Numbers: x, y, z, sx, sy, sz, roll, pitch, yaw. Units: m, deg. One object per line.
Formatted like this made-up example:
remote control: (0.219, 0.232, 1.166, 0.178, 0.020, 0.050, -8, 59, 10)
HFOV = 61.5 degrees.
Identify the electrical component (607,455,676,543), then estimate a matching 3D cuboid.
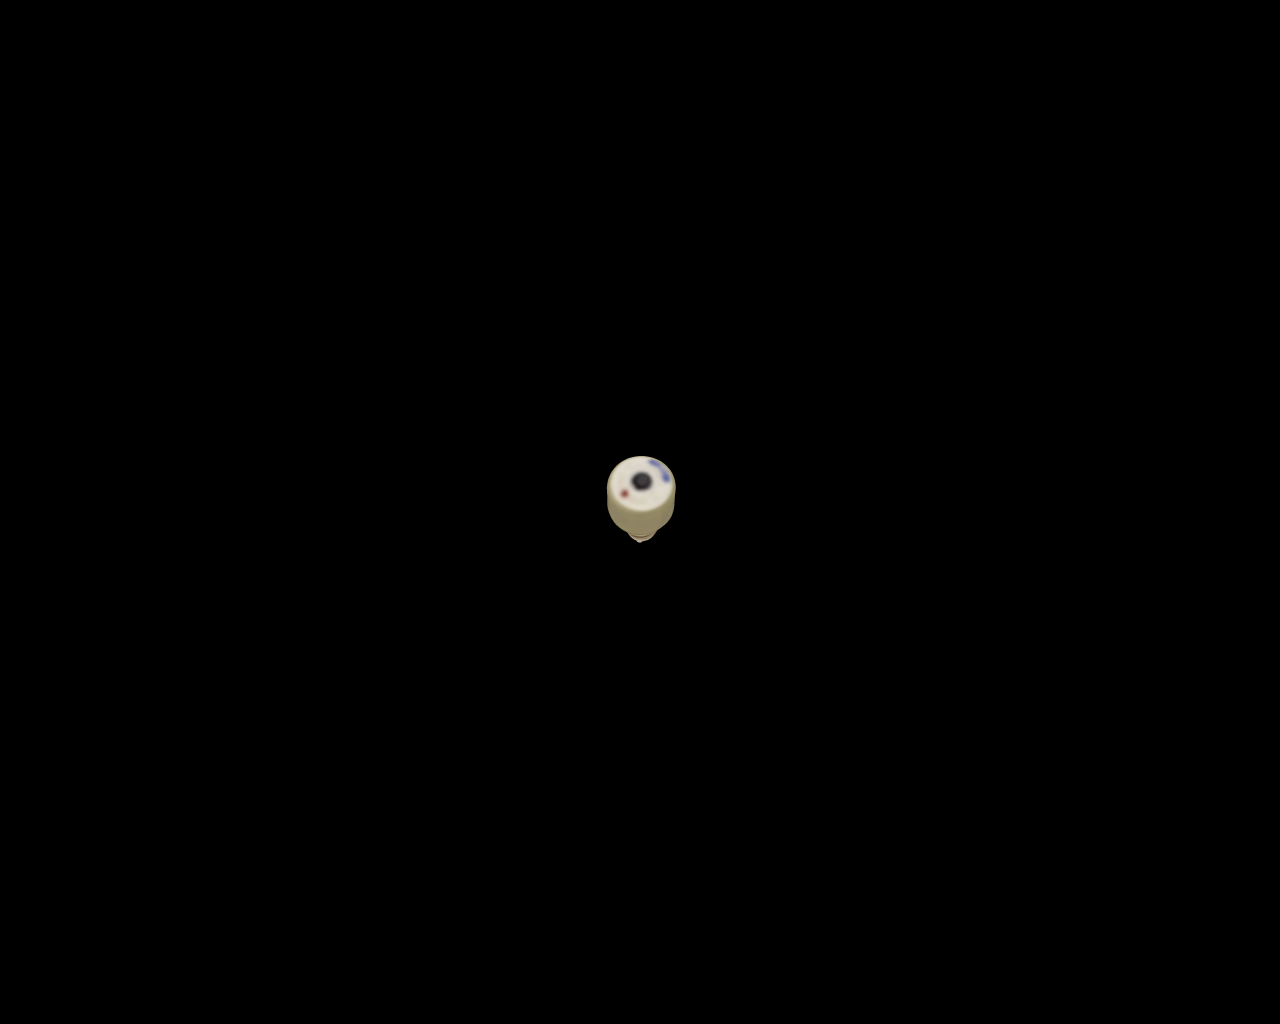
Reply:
electrical component: (0.001, -0.003, 0.650, 0.040, 0.040, 0.078, 0, -26, 0)
